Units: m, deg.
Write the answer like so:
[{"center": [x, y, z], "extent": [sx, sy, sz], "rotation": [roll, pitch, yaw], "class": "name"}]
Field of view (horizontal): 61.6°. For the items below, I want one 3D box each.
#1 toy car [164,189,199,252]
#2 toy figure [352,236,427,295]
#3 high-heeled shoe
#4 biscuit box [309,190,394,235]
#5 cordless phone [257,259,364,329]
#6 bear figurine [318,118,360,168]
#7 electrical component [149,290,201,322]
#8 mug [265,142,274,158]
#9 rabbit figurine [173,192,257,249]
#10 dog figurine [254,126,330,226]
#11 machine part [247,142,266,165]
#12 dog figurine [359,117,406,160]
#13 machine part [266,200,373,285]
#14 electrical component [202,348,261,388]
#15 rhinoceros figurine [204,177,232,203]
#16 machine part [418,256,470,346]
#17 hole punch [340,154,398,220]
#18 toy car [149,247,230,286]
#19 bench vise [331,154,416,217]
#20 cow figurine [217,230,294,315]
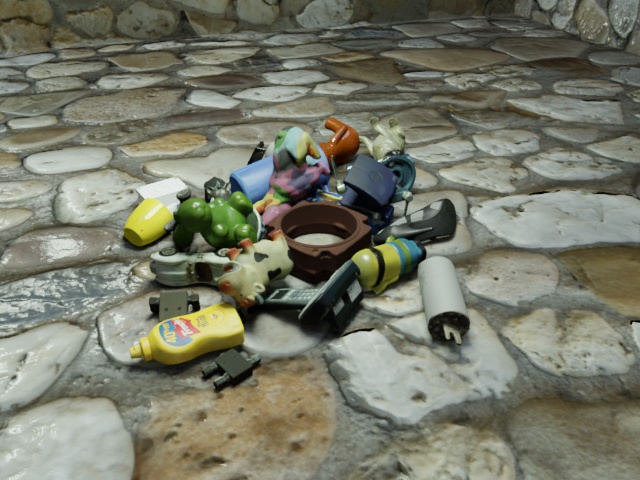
[{"center": [-0.310, -0.039, 1.233], "extent": [0.053, 0.089, 0.202], "rotation": [-18, 34, 12], "class": "toy car"}, {"center": [0.139, 0.041, 1.113], "extent": [0.180, 0.089, 0.082], "rotation": [-20, 32, -24], "class": "toy figure"}, {"center": [0.230, -0.034, 1.269], "extent": [0.145, 0.086, 0.249], "rotation": [-14, 7, 32], "class": "high-heeled shoe"}, {"center": [0.075, -0.064, 1.294], "extent": [0.203, 0.062, 0.059], "rotation": [12, 37, 18], "class": "biscuit box"}, {"center": [-0.021, 0.101, 1.047], "extent": [0.184, 0.088, 0.146], "rotation": [0, 29, 35], "class": "cordless phone"}, {"center": [0.019, -0.259, 1.541], "extent": [0.196, 0.120, 0.132], "rotation": [-33, 42, -32], "class": "bear figurine"}, {"center": [-0.274, 0.128, 1.028], "extent": [0.102, 0.045, 0.078], "rotation": [-9, 63, -9], "class": "electrical component"}, {"center": [-0.089, -0.235, 1.518], "extent": [0.081, 0.109, 0.107], "rotation": [-24, 54, -39], "class": "mug"}, {"center": [-0.235, -0.045, 1.109], "extent": [0.159, 0.170, 0.121], "rotation": [-11, 72, 26], "class": "rabbit figurine"}, {"center": [-0.091, -0.135, 1.255], "extent": [0.219, 0.191, 0.109], "rotation": [-47, 45, -13], "class": "dog figurine"}, {"center": [-0.183, -0.214, 1.517], "extent": [0.039, 0.084, 0.139], "rotation": [26, 38, -20], "class": "machine part"}, {"center": [0.220, -0.253, 1.569], "extent": [0.172, 0.121, 0.191], "rotation": [-10, 56, -34], "class": "dog figurine"}, {"center": [-0.002, -0.004, 1.184], "extent": [0.202, 0.087, 0.201], "rotation": [25, 41, 30], "class": "machine part"}, {"center": [-0.149, 0.214, 0.915], "extent": [0.094, 0.021, 0.063], "rotation": [-27, 42, -33], "class": "electrical component"}, {"center": [-0.237, -0.096, 1.298], "extent": [0.073, 0.112, 0.190], "rotation": [-8, 27, -16], "class": "rhinoceros figurine"}, {"center": [0.233, 0.108, 1.025], "extent": [0.079, 0.079, 0.243], "rotation": [1, 35, 2], "class": "machine part"}, {"center": [0.115, -0.127, 1.242], "extent": [0.116, 0.092, 0.142], "rotation": [16, 48, 17], "class": "hole punch"}, {"center": [-0.249, 0.058, 1.100], "extent": [0.202, 0.073, 0.056], "rotation": [1, 33, 0], "class": "toy car"}, {"center": [0.158, -0.147, 1.373], "extent": [0.224, 0.128, 0.241], "rotation": [-11, 31, -12], "class": "bench vise"}, {"center": [-0.123, 0.062, 1.032], "extent": [0.195, 0.085, 0.127], "rotation": [-20, 77, -56], "class": "cow figurine"}]
